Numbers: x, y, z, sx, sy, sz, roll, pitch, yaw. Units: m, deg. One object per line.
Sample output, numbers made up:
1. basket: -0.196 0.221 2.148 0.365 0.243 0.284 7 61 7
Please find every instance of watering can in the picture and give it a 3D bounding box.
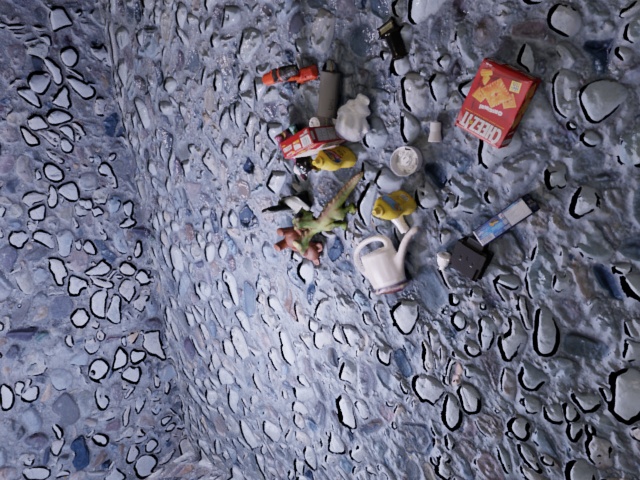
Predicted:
1. watering can: 0.256 0.081 1.868 0.344 0.105 0.225 -23 88 49

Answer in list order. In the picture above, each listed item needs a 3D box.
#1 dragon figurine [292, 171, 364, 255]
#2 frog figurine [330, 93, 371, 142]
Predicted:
1. dragon figurine: 0.006 -0.099 1.970 0.124 0.245 0.401 48 134 27
2. frog figurine: 0.127 -0.433 1.833 0.136 0.125 0.157 39 126 -14
